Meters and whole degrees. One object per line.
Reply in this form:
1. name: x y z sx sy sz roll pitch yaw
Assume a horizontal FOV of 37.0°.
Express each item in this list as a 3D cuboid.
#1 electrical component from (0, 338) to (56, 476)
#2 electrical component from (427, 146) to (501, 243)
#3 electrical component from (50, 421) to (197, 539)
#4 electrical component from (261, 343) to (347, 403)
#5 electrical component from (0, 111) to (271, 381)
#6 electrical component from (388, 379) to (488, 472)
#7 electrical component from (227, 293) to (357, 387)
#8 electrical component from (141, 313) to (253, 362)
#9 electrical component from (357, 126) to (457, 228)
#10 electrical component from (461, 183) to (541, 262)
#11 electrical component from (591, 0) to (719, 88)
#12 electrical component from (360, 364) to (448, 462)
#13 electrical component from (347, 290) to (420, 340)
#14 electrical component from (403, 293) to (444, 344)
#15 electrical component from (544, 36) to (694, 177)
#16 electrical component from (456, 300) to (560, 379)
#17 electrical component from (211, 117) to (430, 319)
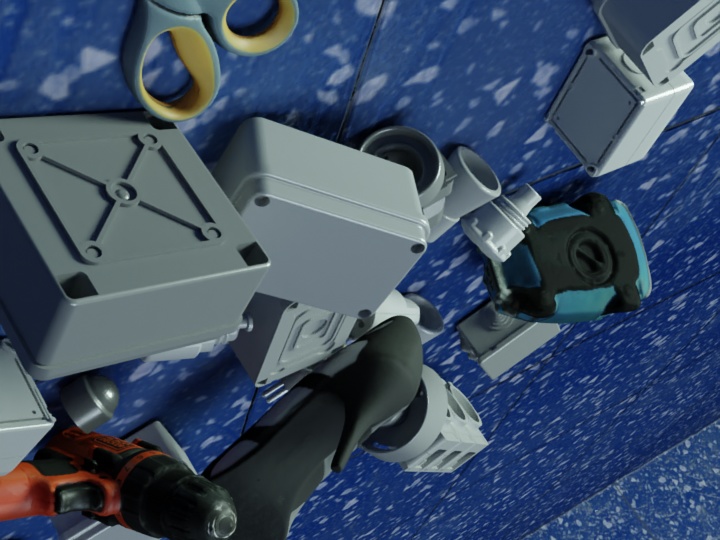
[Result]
1. electrical component: -0.221 0.080 0.593 0.061 0.061 0.096 -45 156 24
2. electrical component: 0.061 -0.050 0.753 0.065 0.044 0.044 -41 158 27
3. electrical component: -0.184 0.182 0.860 0.109 0.056 0.108 -31 158 -10
4. electrical component: -0.044 0.083 0.871 0.079 0.043 0.077 -32 158 -6
5. electrical component: -0.115 -0.016 0.485 0.109 0.108 0.056 -12 146 -43
6. electrical component: 0.072 0.156 1.121 0.062 0.089 0.150 -39 157 12
7. electrical component: -0.044 0.018 0.722 0.078 0.057 0.113 -22 155 -30
8. electrical component: -0.106 0.035 0.673 0.078 0.040 0.040 -3 145 -26
9. electrical component: 0.023 -0.053 0.670 0.078 0.058 0.057 -30 160 -12
10. electrical component: 0.114 -0.041 0.843 0.062 0.048 0.048 -44 157 7
11. electrical component: 0.207 -0.179 0.672 0.113 0.057 0.078 -39 157 12
12. electrical component: 0.031 0.129 1.006 0.099 0.099 0.064 -39 151 10
13. electrical component: 0.014 0.034 0.854 0.043 0.043 0.081 -44 156 22
14. electrical component: 0.039 0.054 0.927 0.045 0.045 0.055 -5 144 -51
15. electrical component: 0.181 -0.115 0.761 0.061 0.061 0.096 -22 155 -29
16. electrical component: 0.150 0.059 1.088 0.100 0.048 0.099 -36 158 3
17. electrical component: -0.027 -0.026 0.596 0.113 0.057 0.078 16 132 -26
